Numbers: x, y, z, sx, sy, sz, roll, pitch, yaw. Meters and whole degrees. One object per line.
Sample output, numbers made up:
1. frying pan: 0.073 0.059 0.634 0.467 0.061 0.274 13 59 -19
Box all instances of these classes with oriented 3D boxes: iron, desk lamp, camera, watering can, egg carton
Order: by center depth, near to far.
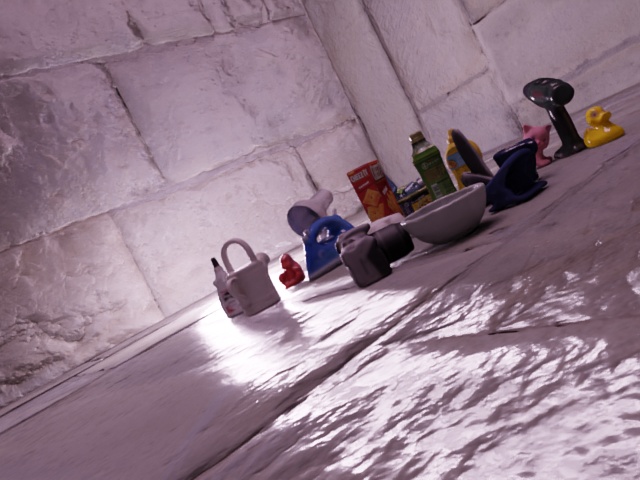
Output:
1. camera: 0.105 0.013 1.090 0.137 0.101 0.143 -27 3 2
2. egg carton: 0.153 -0.013 1.402 0.107 0.069 0.150 -29 4 -27
3. watering can: -0.182 0.084 1.445 0.101 0.194 0.173 -26 3 10
4. iron: 0.015 0.006 1.583 0.118 0.141 0.259 -24 4 37
5. desk lamp: 0.016 -0.047 1.771 0.117 0.213 0.204 -24 4 38

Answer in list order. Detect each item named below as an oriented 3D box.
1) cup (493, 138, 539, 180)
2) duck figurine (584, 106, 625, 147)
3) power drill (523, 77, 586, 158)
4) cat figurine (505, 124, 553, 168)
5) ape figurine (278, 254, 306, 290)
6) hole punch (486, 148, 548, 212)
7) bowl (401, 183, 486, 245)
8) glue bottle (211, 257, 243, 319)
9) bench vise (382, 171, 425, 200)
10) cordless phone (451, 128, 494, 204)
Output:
1. cup: 0.449 -0.168 1.260 0.092 0.095 0.117 -28 4 -20
2. duck figurine: 0.647 -0.268 1.333 0.077 0.086 0.104 -27 3 -7
3. power drill: 0.590 -0.315 1.440 0.075 0.208 0.230 -26 3 5
4. cat figurine: 0.540 -0.240 1.471 0.127 0.118 0.067 -25 4 34
5. ape figurine: -0.084 0.082 1.598 0.077 0.092 0.076 -24 5 43
6. hole punch: 0.369 -0.117 1.121 0.109 0.091 0.101 -30 4 -40
7. bowl: 0.239 -0.038 1.057 0.167 0.075 0.167 -27 3 2
8. glue bottle: -0.258 0.126 1.578 0.078 0.173 0.037 -26 4 13
9. bench vise: 0.223 -0.159 1.828 0.208 0.220 0.121 -28 4 -19
10. cordless phone: 0.353 -0.173 1.303 0.094 0.185 0.148 -26 3 11
